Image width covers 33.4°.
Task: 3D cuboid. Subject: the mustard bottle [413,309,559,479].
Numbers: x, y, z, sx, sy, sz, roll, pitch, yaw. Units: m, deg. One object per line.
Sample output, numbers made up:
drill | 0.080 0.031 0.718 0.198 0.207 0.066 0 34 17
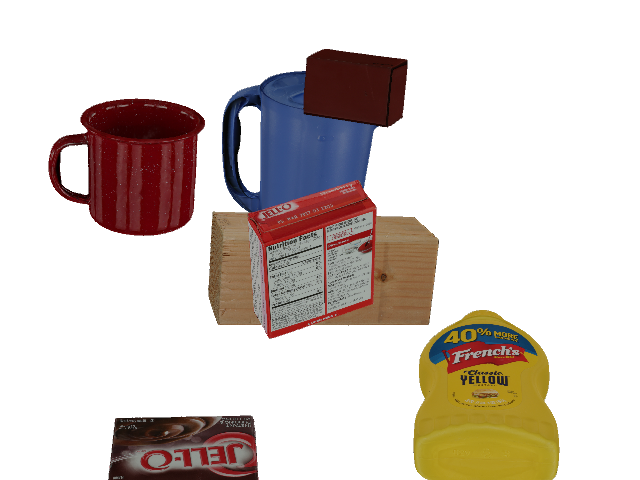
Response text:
mustard bottle | 0.120 0.105 0.784 0.096 0.058 0.191 -1 25 9

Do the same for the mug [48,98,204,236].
mug | -0.148 -0.055 0.817 0.117 0.081 0.093 -4 28 -19

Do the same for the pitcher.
pitcher | -0.021 -0.065 1.224 0.144 0.243 0.149 -19 36 -40

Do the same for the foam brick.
foam brick | 0.030 -0.131 0.914 0.078 0.051 0.053 11 20 17

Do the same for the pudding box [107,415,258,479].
pudding box | -0.104 0.174 0.816 0.113 0.039 0.090 -2 25 -5

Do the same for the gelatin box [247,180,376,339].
gelatin box | -0.005 0.012 0.648 0.073 0.089 0.030 -18 47 -16

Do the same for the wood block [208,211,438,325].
wood block | -0.001 0.028 1.037 0.206 0.091 0.090 2 16 -13
